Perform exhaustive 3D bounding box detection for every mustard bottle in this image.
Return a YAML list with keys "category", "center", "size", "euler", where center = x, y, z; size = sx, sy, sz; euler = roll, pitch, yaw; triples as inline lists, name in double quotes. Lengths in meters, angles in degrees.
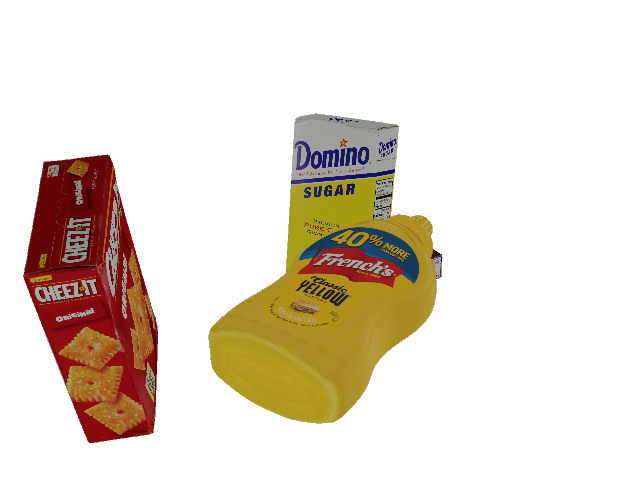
- category: "mustard bottle"
  center: [0.020, 0.036, 0.691]
  size: [0.096, 0.058, 0.191]
  euler: [17, 38, 29]

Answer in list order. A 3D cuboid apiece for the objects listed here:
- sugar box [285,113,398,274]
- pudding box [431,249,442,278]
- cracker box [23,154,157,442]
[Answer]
- category: "sugar box"
  center: [0.017, -0.024, 0.987]
  size: [0.093, 0.176, 0.048]
  euler: [11, 18, 32]
- category: "pudding box"
  center: [0.085, 0.029, 1.357]
  size: [0.113, 0.039, 0.090]
  euler: [-17, 27, -25]
- category: "cracker box"
  center: [-0.204, 0.054, 0.984]
  size: [0.072, 0.214, 0.164]
  euler: [-8, 40, -1]
